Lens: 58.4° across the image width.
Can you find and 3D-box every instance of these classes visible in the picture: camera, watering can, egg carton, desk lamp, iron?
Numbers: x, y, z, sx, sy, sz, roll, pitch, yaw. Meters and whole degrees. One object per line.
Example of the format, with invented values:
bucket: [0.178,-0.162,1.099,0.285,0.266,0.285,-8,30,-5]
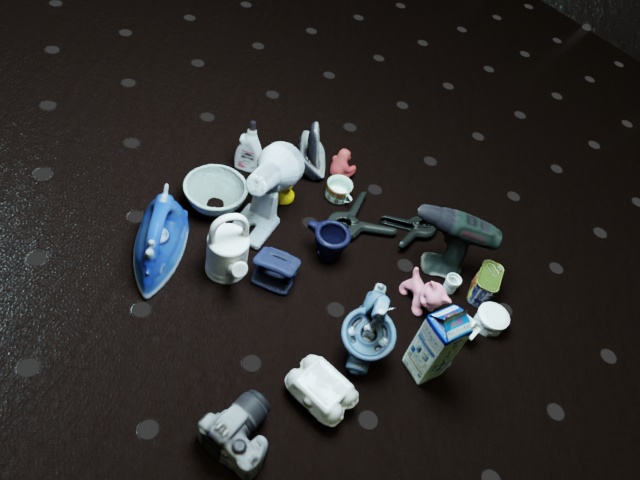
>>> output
camera: [-0.147,0.364,1.112,0.143,0.101,0.137,36,52,16]
watering can: [-0.208,0.015,1.327,0.101,0.194,0.172,-32,64,-33]
egg carton: [0.002,0.317,1.209,0.150,0.069,0.107,39,53,18]
desk lamp: [-0.135,-0.119,1.445,0.118,0.213,0.203,25,50,8]
iron: [-0.379,-0.004,1.336,0.119,0.141,0.258,8,50,-7]

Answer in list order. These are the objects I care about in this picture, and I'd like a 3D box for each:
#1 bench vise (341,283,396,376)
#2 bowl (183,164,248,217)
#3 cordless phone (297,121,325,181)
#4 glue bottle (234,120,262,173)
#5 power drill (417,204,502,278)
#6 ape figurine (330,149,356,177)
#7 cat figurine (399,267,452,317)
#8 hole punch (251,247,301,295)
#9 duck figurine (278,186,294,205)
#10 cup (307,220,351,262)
bench vise: [0.108,0.166,1.262,0.121,0.220,0.207,5,50,-9]
bowl: [-0.274,-0.117,1.500,0.167,0.075,0.167,7,50,-8]
cordless phone: [-0.017,-0.276,1.623,0.094,0.185,0.147,6,50,-9]
glue bottle: [-0.192,-0.259,1.574,0.078,0.173,0.037,13,49,-3]
power drill: [0.332,0.006,1.458,0.229,0.208,0.075,10,49,-5]
ape figurine: [0.066,-0.225,1.663,0.076,0.092,0.077,-26,61,-30]
cat figurine: [0.260,0.124,1.401,0.067,0.118,0.127,-16,56,-25]
hole punch: [-0.106,0.060,1.383,0.108,0.091,0.101,21,49,4]
duck figurine: [-0.116,-0.152,1.561,0.104,0.086,0.077,24,49,7]
cup: [0.013,0.005,1.455,0.117,0.095,0.092,29,50,11]
